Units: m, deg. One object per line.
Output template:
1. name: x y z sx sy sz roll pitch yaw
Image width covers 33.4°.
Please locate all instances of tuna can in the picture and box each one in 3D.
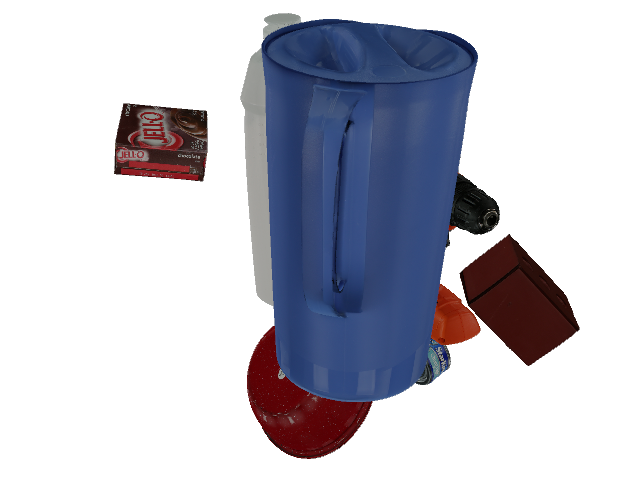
1. tuna can: 0.112 0.129 1.269 0.033 0.086 0.086 -35 16 -24

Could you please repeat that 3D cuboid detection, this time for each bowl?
1. bowl: -0.022 0.137 1.080 0.162 0.162 0.055 0 -16 41

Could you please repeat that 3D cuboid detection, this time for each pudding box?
1. pudding box: -0.162 -0.101 1.089 0.090 0.039 0.113 5 26 -9

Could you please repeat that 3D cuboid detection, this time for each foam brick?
1. foam brick: 0.153 0.047 0.824 0.051 0.078 0.053 -39 22 18

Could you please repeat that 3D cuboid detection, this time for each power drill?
1. power drill: 0.129 0.011 1.122 0.057 0.188 0.185 -14 26 -21

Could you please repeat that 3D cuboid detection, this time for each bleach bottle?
1. bleach bottle: -0.018 -0.068 0.907 0.068 0.251 0.102 19 35 37

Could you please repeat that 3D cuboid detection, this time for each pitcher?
1. pitcher: 0.023 -0.013 0.700 0.149 0.243 0.145 -13 31 -27
